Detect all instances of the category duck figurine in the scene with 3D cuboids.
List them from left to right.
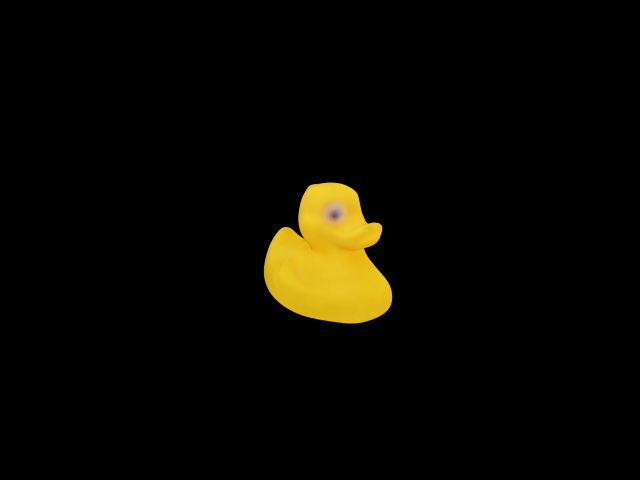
[{"bbox_3d":[0.004,0.001,0.400,0.078,0.086,0.104,-17,26,-41],"label":"duck figurine"}]
